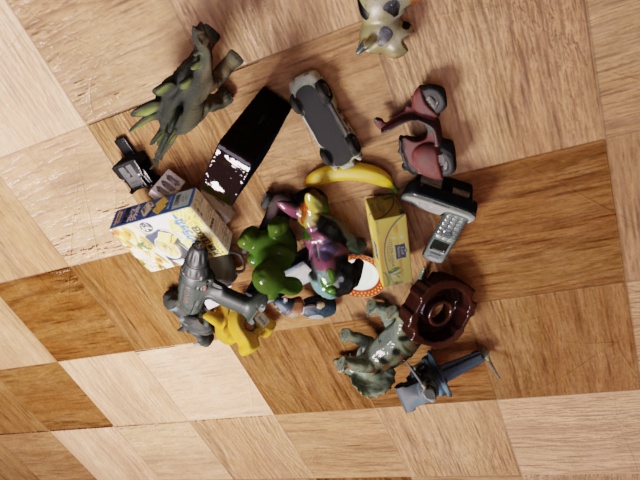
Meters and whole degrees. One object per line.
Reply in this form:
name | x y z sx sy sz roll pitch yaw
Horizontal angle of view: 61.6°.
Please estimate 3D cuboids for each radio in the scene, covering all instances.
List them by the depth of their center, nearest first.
radio | -0.136 -0.174 0.999 0.073 0.230 0.131 32 132 -7

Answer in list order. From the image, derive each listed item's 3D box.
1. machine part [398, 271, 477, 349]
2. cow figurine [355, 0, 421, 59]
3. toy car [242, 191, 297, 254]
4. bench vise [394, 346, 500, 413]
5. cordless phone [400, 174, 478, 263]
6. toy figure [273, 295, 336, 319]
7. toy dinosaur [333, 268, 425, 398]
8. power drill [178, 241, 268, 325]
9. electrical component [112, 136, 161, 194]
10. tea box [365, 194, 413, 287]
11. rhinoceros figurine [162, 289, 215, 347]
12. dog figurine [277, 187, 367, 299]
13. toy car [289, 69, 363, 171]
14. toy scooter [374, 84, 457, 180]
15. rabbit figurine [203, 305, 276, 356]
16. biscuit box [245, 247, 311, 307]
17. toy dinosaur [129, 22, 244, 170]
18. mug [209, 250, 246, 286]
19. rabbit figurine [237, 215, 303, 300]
machine part | 0.257 0.152 1.176 0.179 0.056 0.179 -10 117 -21
cow figurine | 0.095 -0.385 0.868 0.127 0.085 0.194 -19 120 20
toy car | -0.110 -0.025 1.209 0.089 0.053 0.202 18 126 -13
bench vise | 0.293 0.315 1.272 0.241 0.223 0.129 -25 73 2
cordless phone | 0.222 -0.038 1.087 0.147 0.089 0.184 19 132 2
toy figure | -0.037 0.158 1.283 0.154 0.058 0.064 2 138 -23
toy dinosaur | 0.171 0.242 1.288 0.192 0.131 0.405 28 122 -30
power drill | -0.219 0.109 1.214 0.207 0.086 0.232 17 135 -17
electrical component | -0.420 -0.168 1.199 0.075 0.048 0.119 -11 123 23
tea box | 0.144 0.001 1.118 0.068 0.098 0.169 -11 121 0
rhinoceros figurine | -0.346 0.209 1.435 0.112 0.073 0.190 -22 116 27
dog figurine | -0.002 -0.003 1.122 0.109 0.191 0.219 -14 136 32
toy car | 0.012 -0.223 1.024 0.073 0.056 0.201 -22 113 24
toy scooter | 0.175 -0.190 0.992 0.135 0.075 0.183 -7 119 20
rabbit figurine | -0.226 0.226 1.392 0.162 0.122 0.173 42 144 -12
biscuit box | -0.086 0.091 1.280 0.203 0.063 0.059 -29 114 32
toy dinosaur | -0.261 -0.249 1.000 0.105 0.198 0.471 44 158 -4
mug | -0.238 0.050 1.286 0.110 0.081 0.107 -6 118 12
rabbit figurine | -0.107 0.059 1.133 0.121 0.170 0.158 -13 124 12
